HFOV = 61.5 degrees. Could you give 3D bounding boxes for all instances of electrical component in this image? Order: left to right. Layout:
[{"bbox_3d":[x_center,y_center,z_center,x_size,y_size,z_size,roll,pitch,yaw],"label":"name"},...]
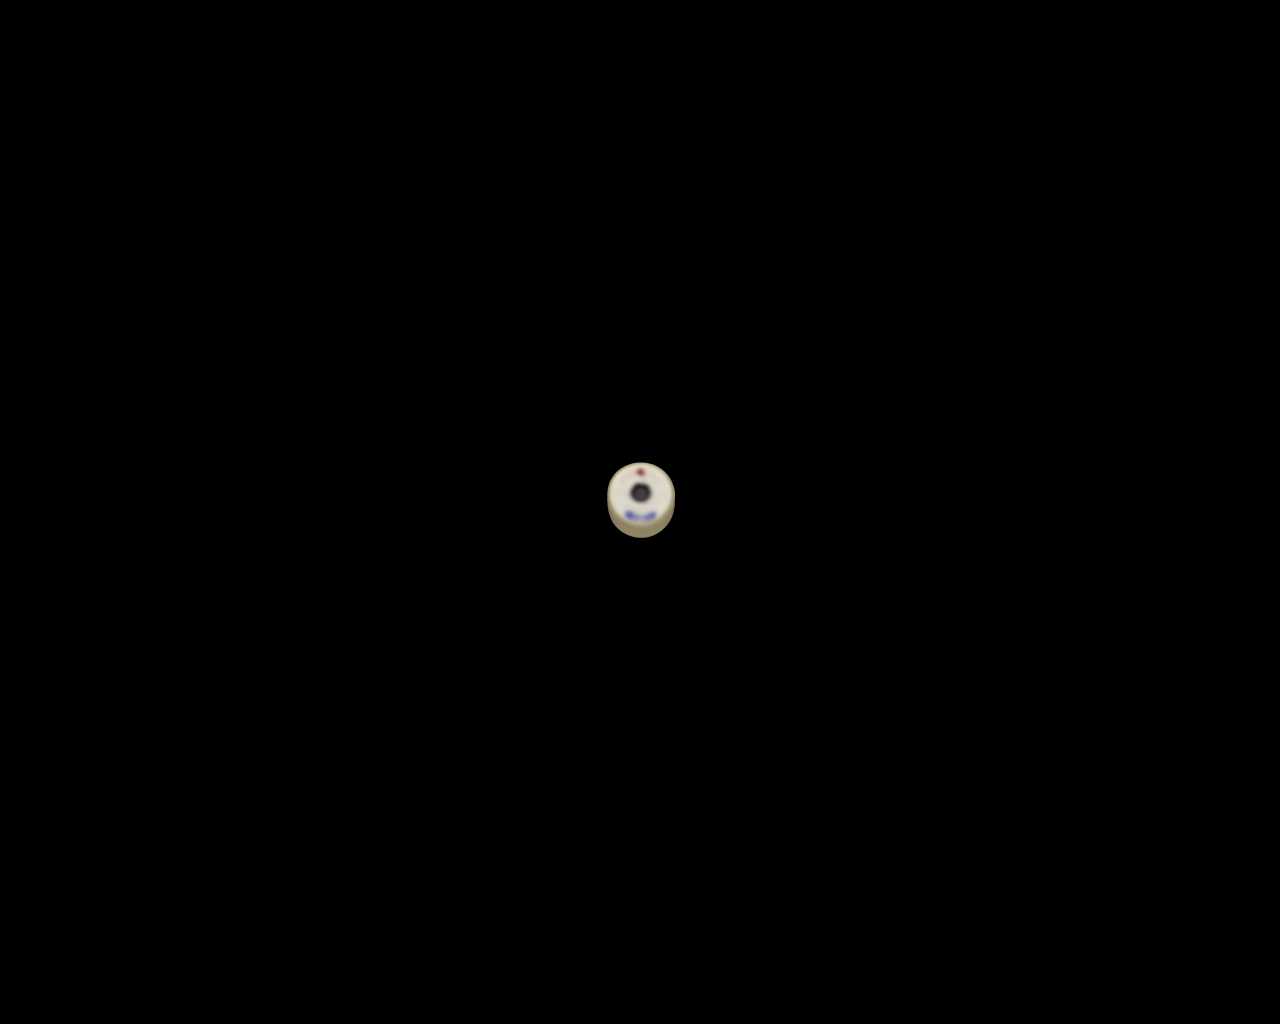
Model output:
[{"bbox_3d":[0.001,-0.003,0.650,0.040,0.040,0.078,0,-15,0],"label":"electrical component"}]
